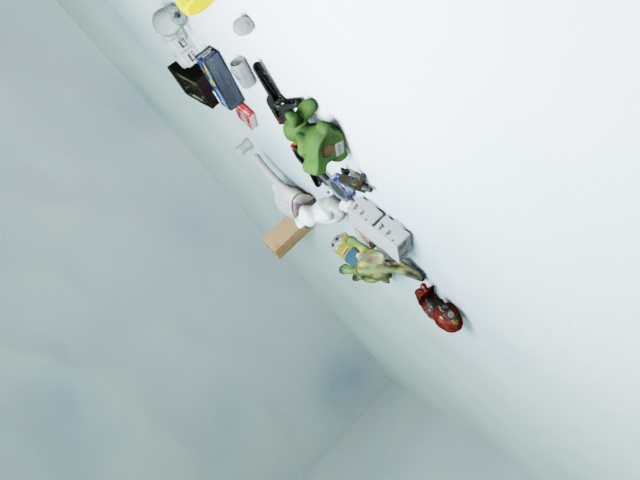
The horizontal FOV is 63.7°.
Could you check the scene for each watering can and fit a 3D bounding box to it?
[{"bbox_3d":[-0.117,-0.165,1.903,0.227,0.105,0.341,31,161,50],"label":"watering can"}]

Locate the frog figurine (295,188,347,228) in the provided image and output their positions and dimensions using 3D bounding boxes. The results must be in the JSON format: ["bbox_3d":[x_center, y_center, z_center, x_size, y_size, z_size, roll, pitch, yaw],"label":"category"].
[{"bbox_3d":[0.005,-0.081,1.606,0.122,0.161,0.137,48,168,-13],"label":"frog figurine"}]

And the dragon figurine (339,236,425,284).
[{"bbox_3d":[0.207,0.096,1.581,0.244,0.123,0.406,17,172,40],"label":"dragon figurine"}]
